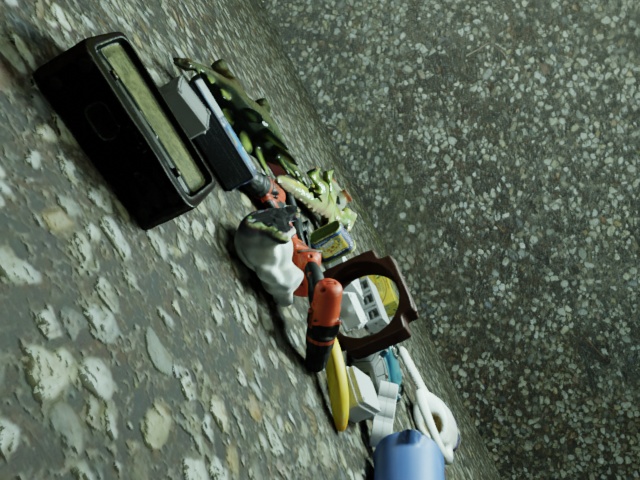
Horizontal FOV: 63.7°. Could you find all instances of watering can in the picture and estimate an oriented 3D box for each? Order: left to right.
[{"bbox_3d":[0.332,0.506,1.563,0.220,0.103,0.356,51,17,-49],"label":"watering can"}]

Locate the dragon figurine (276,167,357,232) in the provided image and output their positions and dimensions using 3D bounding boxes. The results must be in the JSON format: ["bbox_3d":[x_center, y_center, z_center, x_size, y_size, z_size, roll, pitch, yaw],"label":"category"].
[{"bbox_3d":[0.004,-0.074,1.472,0.413,0.121,0.243,-14,83,-63],"label":"dragon figurine"}]

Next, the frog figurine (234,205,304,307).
[{"bbox_3d":[-0.087,0.032,0.880,0.140,0.123,0.156,-115,-151,-57],"label":"frog figurine"}]
